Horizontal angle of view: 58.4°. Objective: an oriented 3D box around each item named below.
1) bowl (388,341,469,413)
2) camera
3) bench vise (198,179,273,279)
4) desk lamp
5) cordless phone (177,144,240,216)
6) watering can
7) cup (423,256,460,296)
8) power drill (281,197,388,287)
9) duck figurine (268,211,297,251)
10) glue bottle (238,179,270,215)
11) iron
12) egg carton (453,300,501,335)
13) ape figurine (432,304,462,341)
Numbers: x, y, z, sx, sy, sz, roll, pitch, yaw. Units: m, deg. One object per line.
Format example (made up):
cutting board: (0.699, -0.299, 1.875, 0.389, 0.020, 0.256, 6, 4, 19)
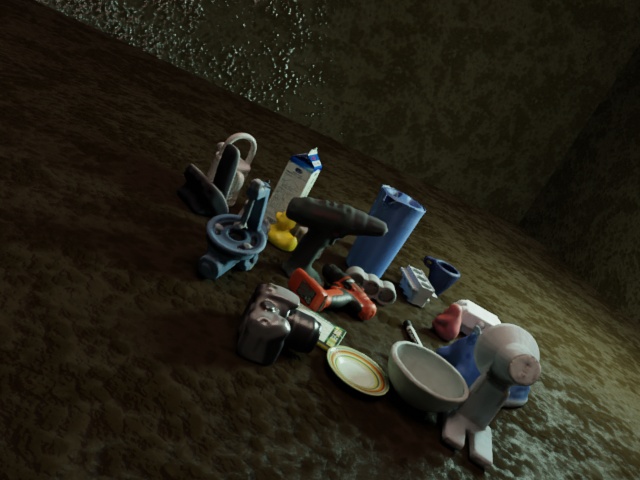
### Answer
bowl: (0.191, 0.271, 1.084, 0.167, 0.074, 0.167, 26, 18, -9)
camera: (-0.064, 0.147, 0.997, 0.137, 0.101, 0.143, 25, 19, -12)
bench vise: (-0.154, -0.037, 1.161, 0.121, 0.219, 0.207, 27, 18, -5)
desk lamp: (0.326, 0.272, 1.059, 0.118, 0.213, 0.203, 30, 18, 5)
cordless phone: (-0.258, -0.163, 1.397, 0.147, 0.185, 0.094, 41, 22, 32)
watering can: (-0.238, -0.198, 1.505, 0.172, 0.194, 0.101, 38, 20, 26)
cup: (0.344, 0.110, 1.704, 0.117, 0.095, 0.092, 35, 19, 17)
power drill: (0.012, 0.005, 1.314, 0.230, 0.208, 0.075, 25, 19, -12)
duck figurine: (-0.088, -0.029, 1.451, 0.078, 0.086, 0.104, 8, 27, -47)
glue bottle: (-0.155, -0.062, 1.302, 0.037, 0.173, 0.078, 35, 19, 19)
iron: (0.394, 0.276, 1.263, 0.259, 0.141, 0.118, 21, 20, -22)
egg carton: (0.423, 0.226, 1.556, 0.150, 0.069, 0.107, 30, 18, 3)
ape figurine: (0.327, 0.201, 1.443, 0.078, 0.092, 0.076, 21, 20, -23)
